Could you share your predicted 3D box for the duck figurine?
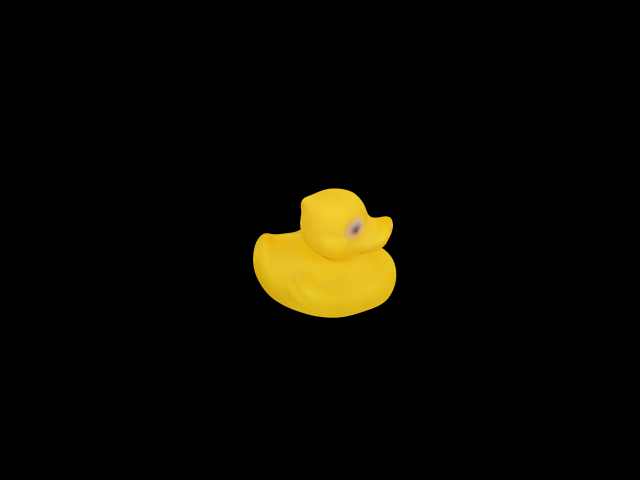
[{"bbox_3d":[0.004,0.001,0.400,0.104,0.086,0.077,4,46,4],"label":"duck figurine"}]
